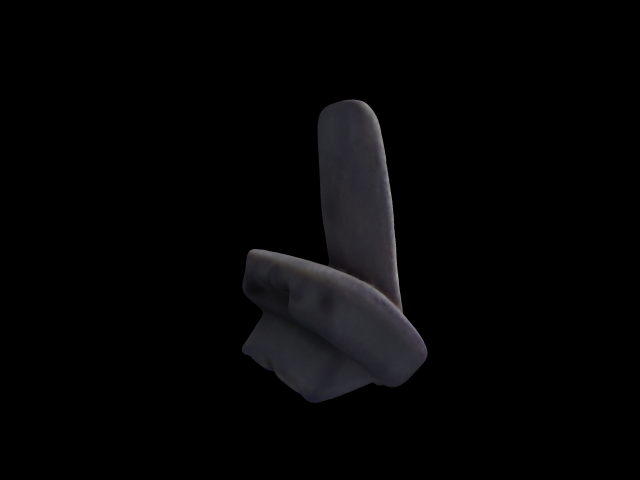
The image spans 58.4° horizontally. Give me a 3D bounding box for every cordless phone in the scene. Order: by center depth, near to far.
[{"bbox_3d":[0.004,0.001,0.400,0.094,0.185,0.147,-5,9,-36],"label":"cordless phone"}]
